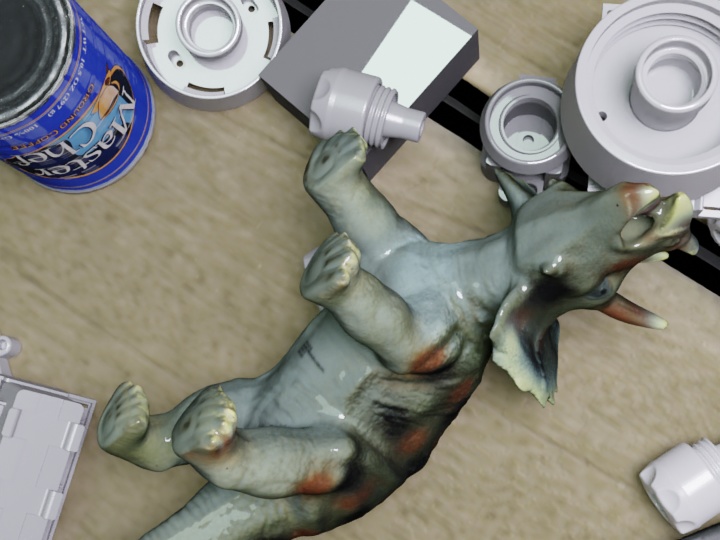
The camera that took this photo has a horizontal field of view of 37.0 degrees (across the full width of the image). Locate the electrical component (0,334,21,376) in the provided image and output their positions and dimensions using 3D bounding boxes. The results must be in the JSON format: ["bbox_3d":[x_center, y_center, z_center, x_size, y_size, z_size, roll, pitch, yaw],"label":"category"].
[{"bbox_3d":[-0.251,0.054,0.660,0.066,0.055,0.048,-20,79,3],"label":"electrical component"}]

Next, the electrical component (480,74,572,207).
[{"bbox_3d":[0.100,-0.080,0.638,0.058,0.057,0.078,9,82,8],"label":"electrical component"}]

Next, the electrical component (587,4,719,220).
[{"bbox_3d":[0.176,-0.089,0.627,0.079,0.063,0.121,5,82,8],"label":"electrical component"}]

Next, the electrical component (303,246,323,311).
[{"bbox_3d":[0.000,0.000,0.644,0.062,0.043,0.043,-19,79,3],"label":"electrical component"}]

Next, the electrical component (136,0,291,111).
[{"bbox_3d":[-0.094,-0.151,0.682,0.099,0.064,0.099,0,92,-2],"label":"electrical component"}]

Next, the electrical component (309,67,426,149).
[{"bbox_3d":[0.005,-0.088,0.605,0.062,0.043,0.043,16,83,8],"label":"electrical component"}]

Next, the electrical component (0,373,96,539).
[{"bbox_3d":[-0.207,0.128,0.633,0.079,0.063,0.121,21,82,-31],"label":"electrical component"}]

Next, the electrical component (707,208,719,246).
[{"bbox_3d":[0.235,-0.035,0.626,0.061,0.035,0.035,-36,78,-3],"label":"electrical component"}]

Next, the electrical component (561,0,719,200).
[{"bbox_3d":[0.162,-0.093,0.564,0.108,0.060,0.108,-1,81,7],"label":"electrical component"}]

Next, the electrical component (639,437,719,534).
[{"bbox_3d":[0.192,0.114,0.602,0.062,0.043,0.043,-34,78,-1],"label":"electrical component"}]
